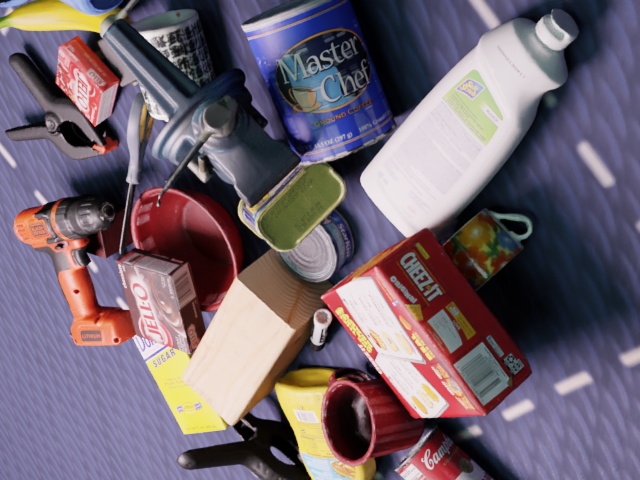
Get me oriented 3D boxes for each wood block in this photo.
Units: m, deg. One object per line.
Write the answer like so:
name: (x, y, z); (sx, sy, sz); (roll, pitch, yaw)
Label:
wood block: (-0.072, 0.111, 1.226); (0.090, 0.090, 0.206); (42, 135, 10)

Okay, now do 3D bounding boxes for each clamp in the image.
clamp: (-0.325, -0.141, 1.312); (0.171, 0.039, 0.120); (37, 135, 15)
clamp: (-0.083, 0.251, 1.286); (0.210, 0.164, 0.036); (34, 120, -14)

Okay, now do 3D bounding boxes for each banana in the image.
banana: (-0.273, -0.245, 1.185); (0.198, 0.069, 0.037); (6, 136, 30)

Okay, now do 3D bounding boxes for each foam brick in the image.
foam brick: (-0.282, -0.018, 1.345); (0.078, 0.052, 0.051); (15, 125, 31)

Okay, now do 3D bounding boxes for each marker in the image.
marker: (0.000, 0.101, 1.177); (0.020, 0.020, 0.121); (42, 163, 11)

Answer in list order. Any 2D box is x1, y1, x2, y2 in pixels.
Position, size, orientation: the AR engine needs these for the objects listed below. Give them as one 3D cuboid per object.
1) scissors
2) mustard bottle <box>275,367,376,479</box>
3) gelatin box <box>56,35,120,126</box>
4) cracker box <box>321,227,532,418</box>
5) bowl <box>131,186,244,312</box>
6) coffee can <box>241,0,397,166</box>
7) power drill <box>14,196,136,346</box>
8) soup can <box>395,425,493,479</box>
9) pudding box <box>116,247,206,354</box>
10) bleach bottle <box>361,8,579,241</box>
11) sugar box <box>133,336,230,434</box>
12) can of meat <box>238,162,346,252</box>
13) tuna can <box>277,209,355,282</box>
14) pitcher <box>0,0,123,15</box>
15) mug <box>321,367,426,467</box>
scissors: (-0.208, -0.080, 1.180); (0.016, 0.096, 0.202); (13, 92, 1)
mustard bottle: (0.017, 0.245, 1.261); (0.096, 0.058, 0.191); (-3, 114, 40)
gelatin box: (-0.269, -0.182, 1.230); (0.073, 0.030, 0.089); (48, 155, 4)
cracker box: (0.096, 0.087, 1.029); (0.164, 0.072, 0.214); (53, 165, 1)
bowl: (-0.143, 0.001, 1.240); (0.162, 0.055, 0.162); (21, 128, 29)
coffee can: (0.000, -0.153, 0.991); (0.103, 0.102, 0.140); (-7, 112, 42)
power drill: (-0.282, 0.036, 1.300); (0.185, 0.057, 0.187); (-6, 110, 46)
soup can: (0.141, 0.262, 1.162); (0.102, 0.068, 0.069); (43, 135, 9)
pudding box: (-0.185, 0.071, 1.250); (0.090, 0.039, 0.113); (13, 125, 33)
bleach bottle: (0.140, -0.102, 0.940); (0.102, 0.068, 0.251); (47, 134, 4)
sugar box: (-0.177, 0.164, 1.378); (0.094, 0.048, 0.176); (-17, 106, 44)
can of meat: (-0.027, -0.040, 1.064); (0.057, 0.102, 0.084); (44, 179, -18)
tuna can: (-0.008, 0.001, 1.145); (0.086, 0.033, 0.086); (21, 128, 29)
pitcher: (-0.309, -0.327, 1.118); (0.243, 0.144, 0.149); (33, 147, 15)
mug: (0.054, 0.185, 1.166); (0.117, 0.081, 0.093); (51, 131, 37)
